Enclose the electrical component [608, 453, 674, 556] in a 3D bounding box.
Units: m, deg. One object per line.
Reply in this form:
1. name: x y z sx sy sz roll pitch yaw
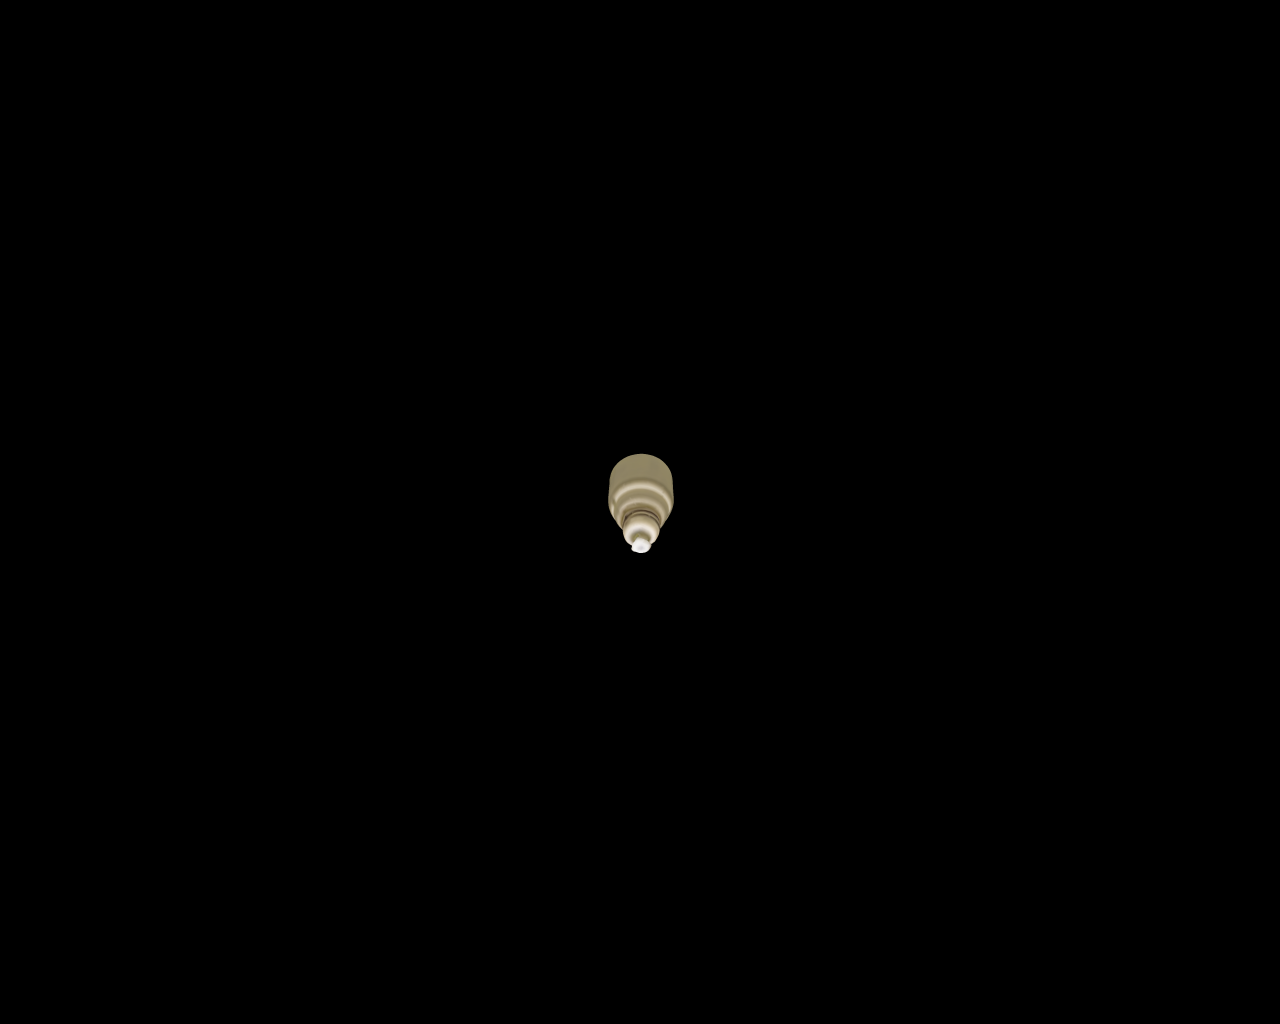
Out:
1. electrical component: 0.001 -0.003 0.650 0.040 0.040 0.078 0 36 0
